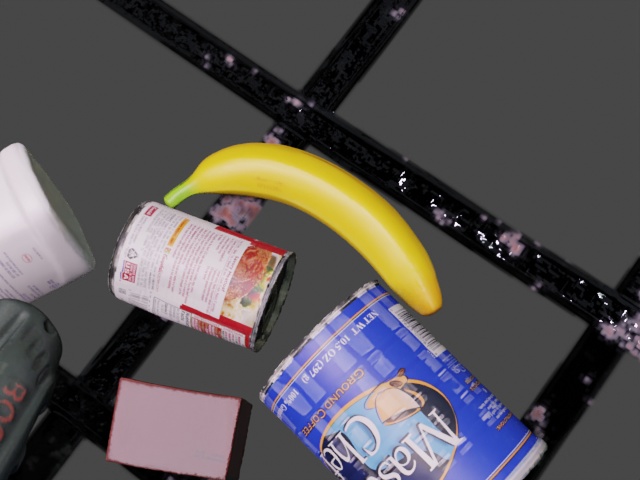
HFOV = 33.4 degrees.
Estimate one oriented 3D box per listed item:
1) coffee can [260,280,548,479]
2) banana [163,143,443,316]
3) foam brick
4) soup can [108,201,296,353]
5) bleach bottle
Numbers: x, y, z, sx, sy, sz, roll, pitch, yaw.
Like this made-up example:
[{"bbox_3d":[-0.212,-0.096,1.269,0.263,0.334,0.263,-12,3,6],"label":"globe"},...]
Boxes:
[{"bbox_3d":[0.048,0.109,0.635,0.102,0.103,0.140,-44,78,-7],"label":"coffee can"},{"bbox_3d":[-0.001,-0.018,0.705,0.198,0.037,0.070,23,96,9],"label":"banana"},{"bbox_3d":[-0.087,0.120,0.667,0.078,0.051,0.053,9,78,5],"label":"foam brick"},{"bbox_3d":[-0.075,0.022,0.681,0.102,0.068,0.068,20,78,8],"label":"soup can"},{"bbox_3d":[-0.274,0.038,0.670,0.250,0.102,0.068,-28,59,-4],"label":"bleach bottle"}]
